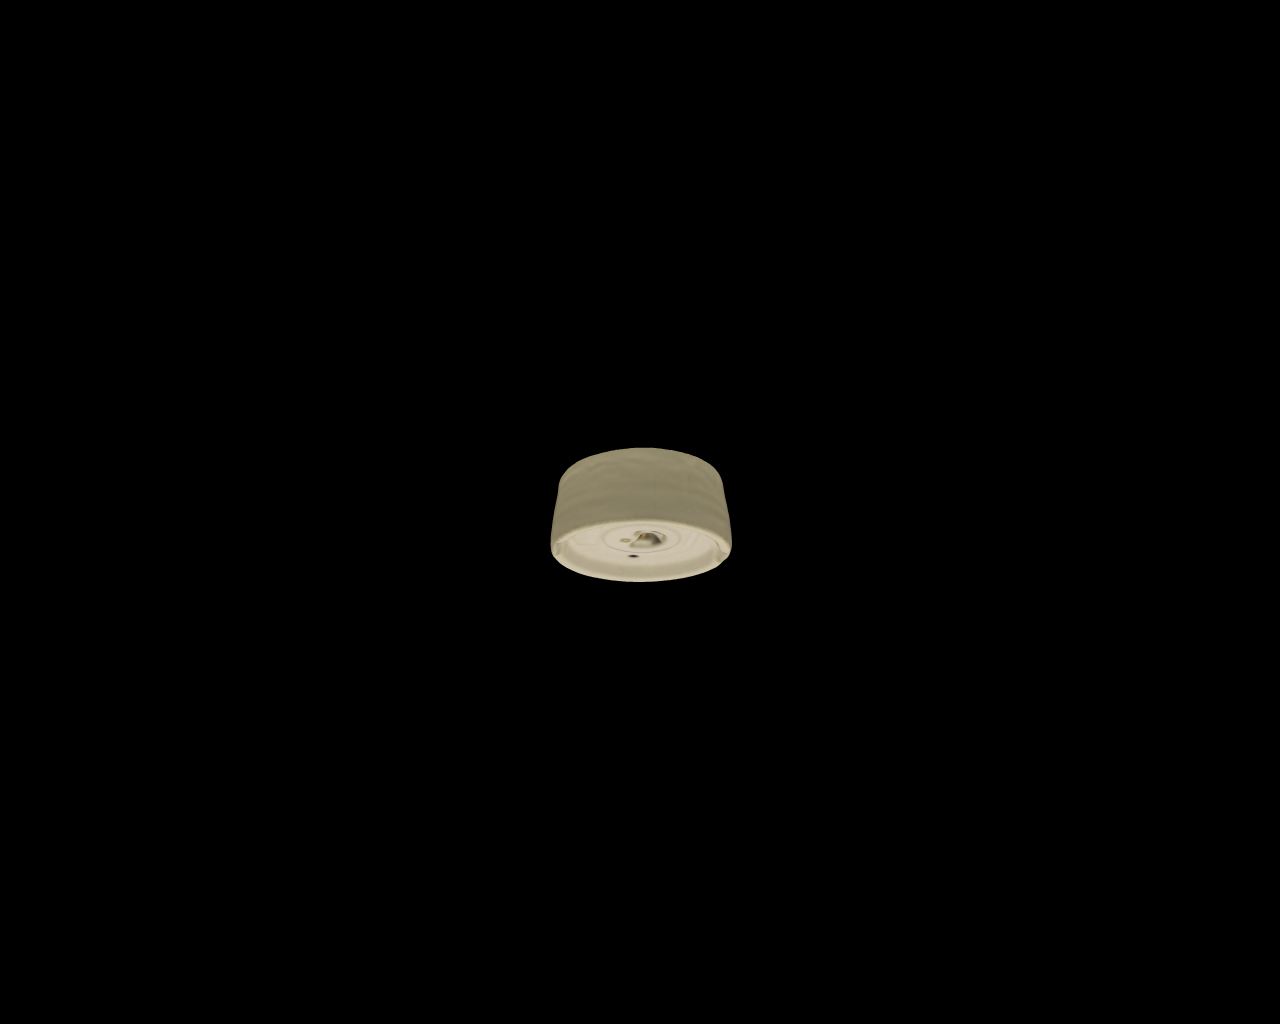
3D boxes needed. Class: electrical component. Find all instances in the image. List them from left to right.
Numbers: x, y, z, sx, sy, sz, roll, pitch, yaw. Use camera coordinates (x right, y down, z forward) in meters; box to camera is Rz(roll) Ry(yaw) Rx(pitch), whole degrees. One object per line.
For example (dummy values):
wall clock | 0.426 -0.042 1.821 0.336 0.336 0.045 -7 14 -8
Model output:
electrical component | 0.001 -0.003 0.650 0.108 0.060 0.108 0 -22 0
